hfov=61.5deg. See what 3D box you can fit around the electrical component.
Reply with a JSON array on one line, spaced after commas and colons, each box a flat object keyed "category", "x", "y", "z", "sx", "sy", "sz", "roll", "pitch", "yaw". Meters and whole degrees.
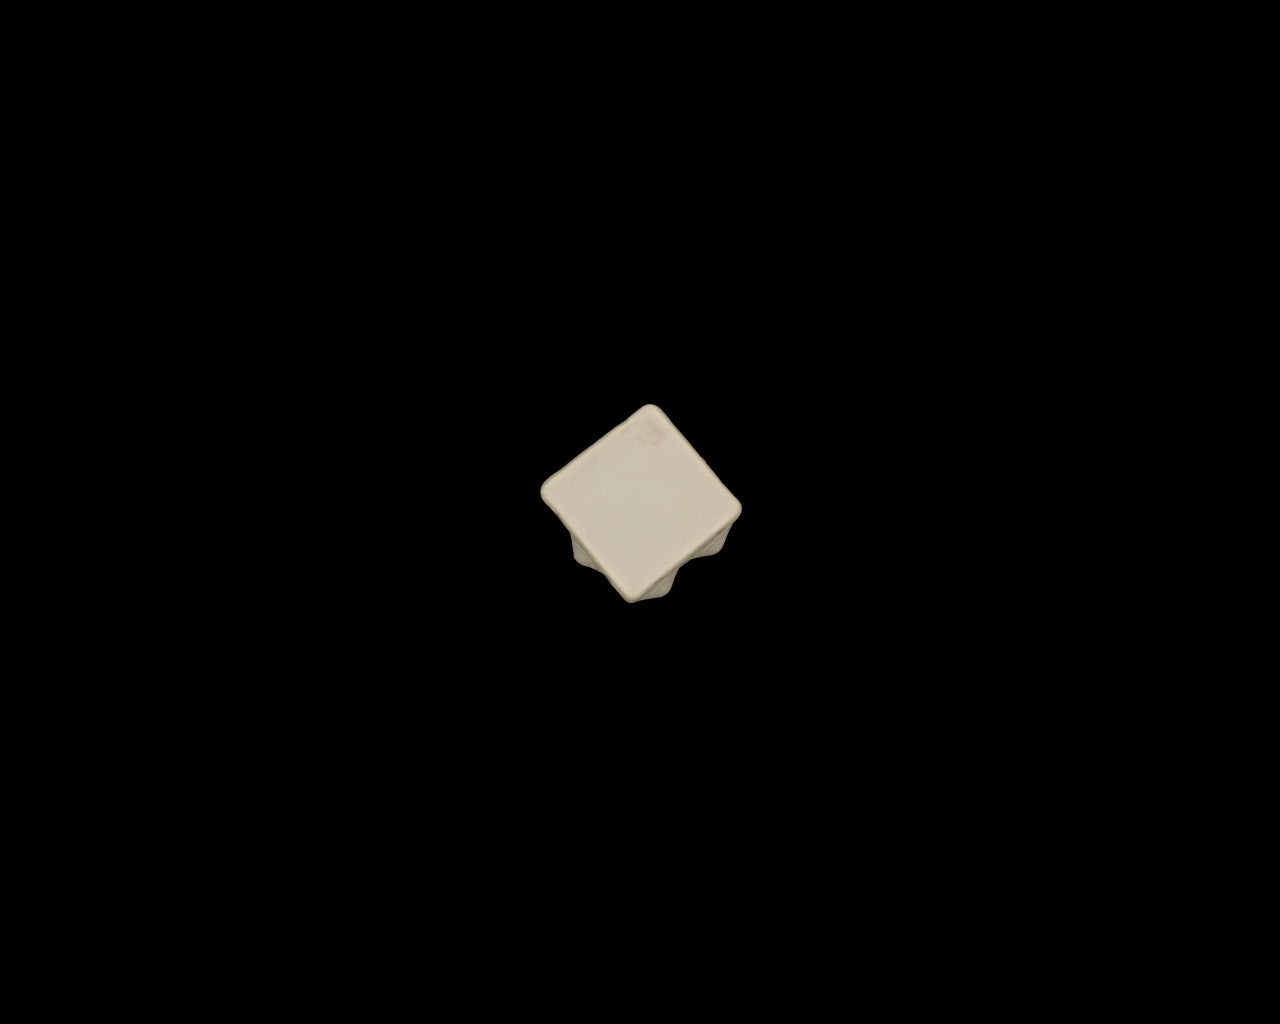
[{"category": "electrical component", "x": 0.001, "y": -0.003, "z": 0.650, "sx": 0.100, "sy": 0.100, "sz": 0.048, "roll": -38, "pitch": -9, "yaw": -7}]
